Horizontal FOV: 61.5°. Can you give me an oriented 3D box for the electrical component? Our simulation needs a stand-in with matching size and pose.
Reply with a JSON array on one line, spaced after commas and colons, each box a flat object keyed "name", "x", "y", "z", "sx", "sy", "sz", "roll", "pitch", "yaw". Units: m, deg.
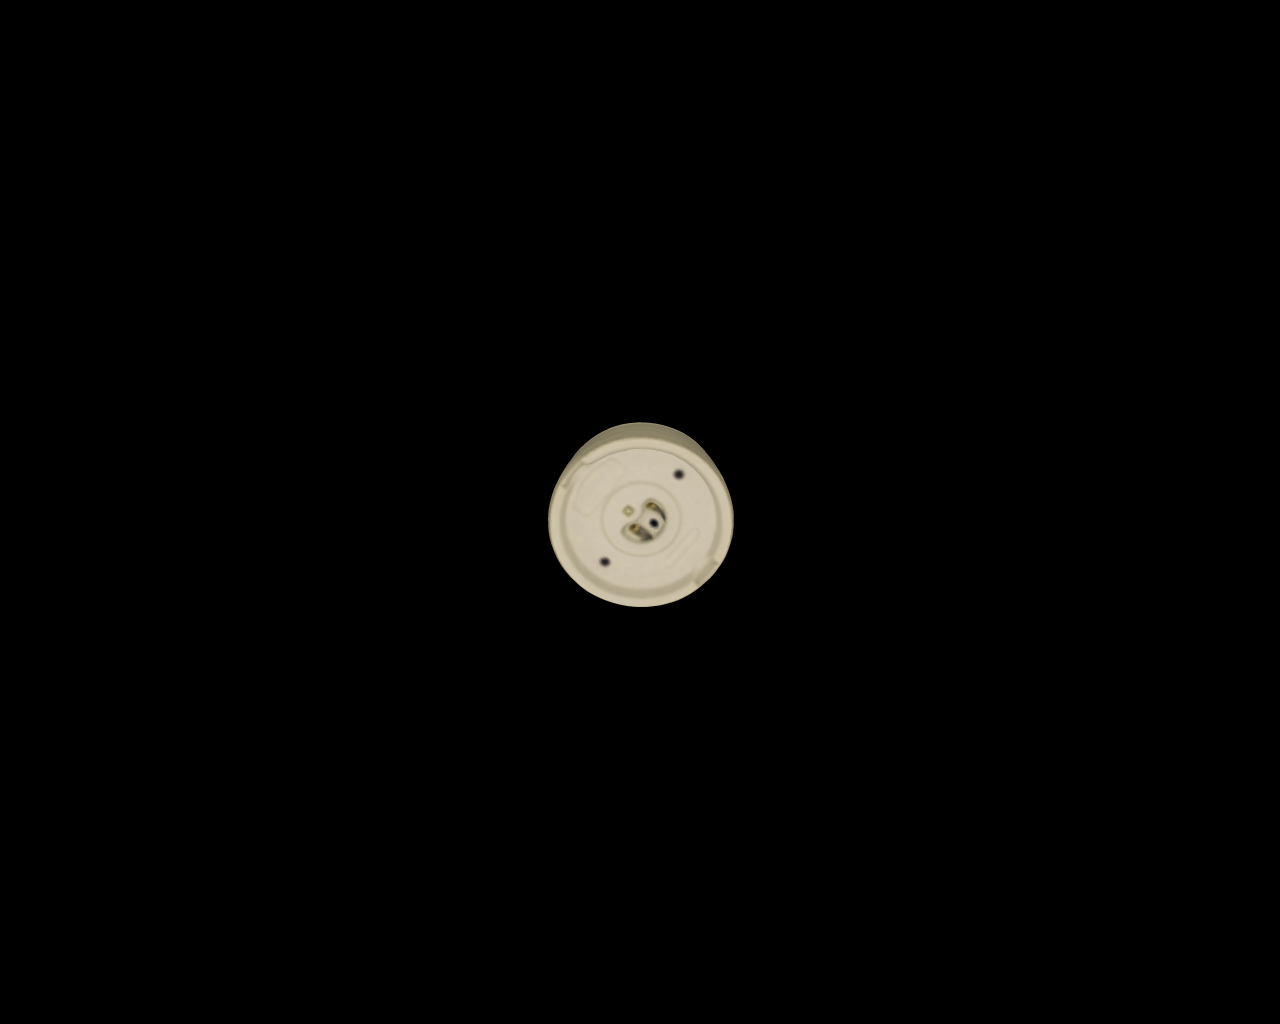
[{"name": "electrical component", "x": 0.001, "y": -0.003, "z": 0.650, "sx": 0.108, "sy": 0.108, "sz": 0.060, "roll": 0, "pitch": 20, "yaw": 0}]
